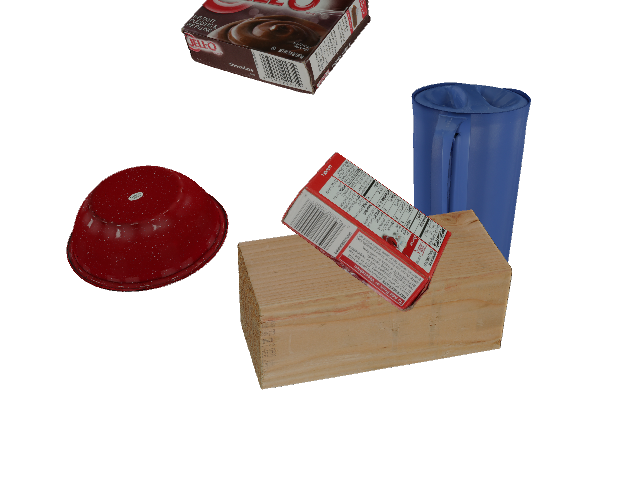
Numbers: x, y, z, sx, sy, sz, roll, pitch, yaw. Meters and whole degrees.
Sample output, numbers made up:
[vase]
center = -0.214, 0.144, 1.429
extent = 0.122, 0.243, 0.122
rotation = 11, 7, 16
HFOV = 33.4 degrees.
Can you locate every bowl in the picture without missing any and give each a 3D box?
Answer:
[bowl]
center = -0.173, -0.024, 1.035
extent = 0.162, 0.055, 0.162
rotation = -5, 41, 4

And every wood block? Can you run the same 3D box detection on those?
[wood block]
center = 0.041, 0.047, 0.886
extent = 0.206, 0.090, 0.091
rotation = -8, 37, -12

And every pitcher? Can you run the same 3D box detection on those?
[pitcher]
center = 0.164, -0.053, 1.237
extent = 0.149, 0.243, 0.145
rotation = -9, 24, -20

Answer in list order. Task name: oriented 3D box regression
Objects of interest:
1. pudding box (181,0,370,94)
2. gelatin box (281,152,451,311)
[pudding box]
center = -0.032, -0.162, 0.798
extent = 0.114, 0.090, 0.039
rotation = 21, -30, 24
[gelatin box]
center = 0.028, -0.006, 0.618
extent = 0.089, 0.030, 0.073
rotation = 36, 26, 0
